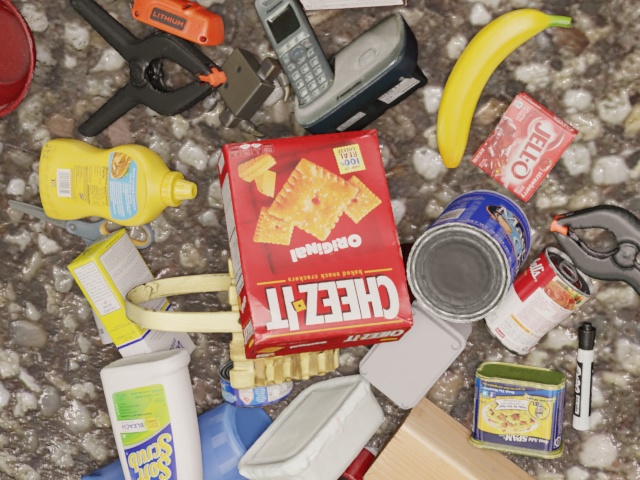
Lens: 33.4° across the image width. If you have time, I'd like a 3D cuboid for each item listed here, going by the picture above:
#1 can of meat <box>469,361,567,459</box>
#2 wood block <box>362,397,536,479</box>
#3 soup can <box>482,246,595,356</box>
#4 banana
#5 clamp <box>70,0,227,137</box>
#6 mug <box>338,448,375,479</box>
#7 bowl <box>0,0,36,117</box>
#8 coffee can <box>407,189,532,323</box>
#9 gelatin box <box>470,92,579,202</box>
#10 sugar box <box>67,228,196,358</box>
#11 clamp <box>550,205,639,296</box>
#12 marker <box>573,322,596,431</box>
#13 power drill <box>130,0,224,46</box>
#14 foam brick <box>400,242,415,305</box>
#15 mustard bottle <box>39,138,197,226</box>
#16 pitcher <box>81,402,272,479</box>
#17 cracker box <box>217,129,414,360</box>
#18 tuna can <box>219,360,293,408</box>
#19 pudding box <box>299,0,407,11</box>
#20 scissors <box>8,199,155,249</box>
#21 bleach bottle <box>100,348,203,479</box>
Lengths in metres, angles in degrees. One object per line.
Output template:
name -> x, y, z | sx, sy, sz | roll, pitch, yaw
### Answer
can of meat -> 0.217, 0.184, 1.165 | 0.102, 0.057, 0.084 | 6, 106, 18
wood block -> 0.163, 0.282, 1.196 | 0.206, 0.090, 0.091 | 36, 113, 7
soup can -> 0.228, 0.065, 1.119 | 0.068, 0.068, 0.102 | 44, 116, 3
banana -> 0.168, -0.165, 1.089 | 0.069, 0.037, 0.198 | 41, 115, 7
clamp -> -0.202, -0.181, 1.211 | 0.210, 0.036, 0.165 | 16, 113, 26
mug -> 0.035, 0.300, 1.252 | 0.117, 0.081, 0.093 | 45, 115, 3
bowl -> -0.395, -0.226, 1.268 | 0.162, 0.055, 0.162 | 6, 107, 19
coffee can -> 0.155, 0.014, 1.090 | 0.103, 0.140, 0.103 | 6, 108, 18
gelatin box -> 0.210, -0.096, 1.098 | 0.073, 0.030, 0.089 | 37, 115, 7
sugar box -> -0.220, 0.081, 1.263 | 0.048, 0.093, 0.176 | -20, 105, 22
clamp -> 0.317, 0.022, 1.089 | 0.172, 0.039, 0.120 | 14, 101, 19
marker -> 0.285, 0.147, 1.149 | 0.020, 0.020, 0.121 | 5, 107, 19
power drill -> -0.119, -0.309, 1.143 | 0.184, 0.057, 0.188 | 23, 109, 17
foam brick -> 0.078, 0.040, 1.161 | 0.053, 0.078, 0.051 | -7, 105, 22
mustard bottle -> -0.235, -0.066, 1.255 | 0.192, 0.058, 0.096 | 6, 102, 19
pitcher -> -0.158, 0.297, 1.308 | 0.243, 0.149, 0.145 | -33, 77, 22
cracker box -> -0.007, 0.001, 1.078 | 0.164, 0.072, 0.214 | -6, 72, -12
tuna can -> -0.074, 0.164, 1.250 | 0.086, 0.086, 0.034 | 1, 108, 20
pudding box -> 0.036, -0.282, 1.081 | 0.114, 0.039, 0.090 | 1, 73, 22
scissors -> -0.296, 0.002, 1.321 | 0.202, 0.016, 0.096 | 4, 107, 19
bleach bottle -> -0.171, 0.254, 1.203 | 0.103, 0.068, 0.251 | -11, 95, 17
